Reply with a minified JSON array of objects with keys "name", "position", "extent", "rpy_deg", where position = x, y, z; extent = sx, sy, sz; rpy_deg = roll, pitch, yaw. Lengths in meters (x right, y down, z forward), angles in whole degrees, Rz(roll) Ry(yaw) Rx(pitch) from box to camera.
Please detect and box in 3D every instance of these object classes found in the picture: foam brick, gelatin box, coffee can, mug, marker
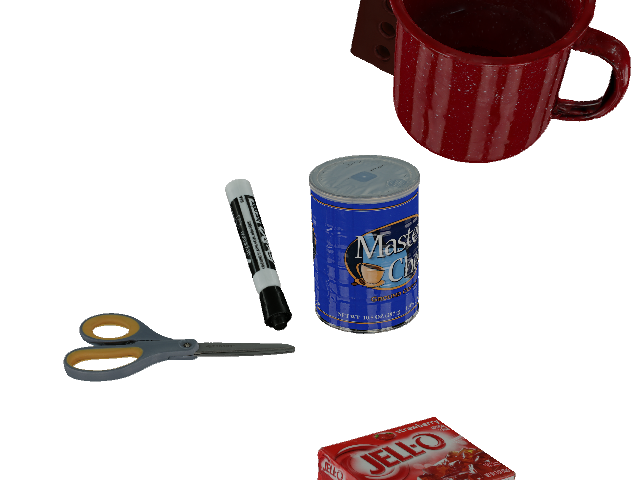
[{"name":"foam brick","position":[0.061,-0.165,0.774],"extent":[0.053,0.051,0.078],"rpy_deg":[30,-36,15]},{"name":"gelatin box","position":[0.053,0.135,0.607],"extent":[0.089,0.030,0.073],"rpy_deg":[-7,22,-33]},{"name":"coffee can","position":[0.043,0.002,1.011],"extent":[0.103,0.140,0.103],"rpy_deg":[-2,26,1]},{"name":"mug","position":[0.088,-0.088,0.508],"extent":[0.117,0.093,0.081],"rpy_deg":[16,-31,11]},{"name":"marker","position":[-0.043,0.009,0.736],"extent":[0.020,0.121,0.020],"rpy_deg":[-14,-33,-9]}]

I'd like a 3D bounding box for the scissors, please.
[{"name":"scissors","position":[-0.132,0.089,0.969],"extent":[0.201,0.016,0.096],"rpy_deg":[-8,34,-16]}]
